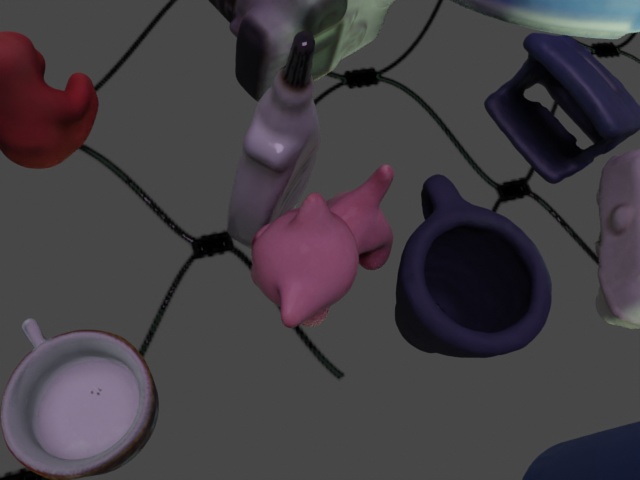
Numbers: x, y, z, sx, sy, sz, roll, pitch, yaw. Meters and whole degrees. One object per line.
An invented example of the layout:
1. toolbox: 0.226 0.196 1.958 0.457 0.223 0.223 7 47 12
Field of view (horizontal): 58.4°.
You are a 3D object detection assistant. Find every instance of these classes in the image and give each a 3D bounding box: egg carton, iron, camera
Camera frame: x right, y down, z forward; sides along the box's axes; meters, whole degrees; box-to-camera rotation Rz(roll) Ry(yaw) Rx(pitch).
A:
1. egg carton: 0.262 0.003 0.434 0.107 0.069 0.150 15 64 -5
2. iron: 0.232 -0.277 0.514 0.258 0.141 0.118 -1 66 -12
3. camera: -0.029 -0.206 0.450 0.143 0.100 0.136 -38 78 -24

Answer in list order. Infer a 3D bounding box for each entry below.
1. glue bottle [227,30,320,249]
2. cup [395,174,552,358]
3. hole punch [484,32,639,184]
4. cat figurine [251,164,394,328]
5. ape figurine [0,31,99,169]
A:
1. glue bottle: -0.023 -0.059 0.344 0.037 0.173 0.078 27 64 2
2. cup: 0.080 0.026 0.371 0.092 0.095 0.117 -11 69 -16
3. hole punch: 0.208 -0.120 0.466 0.101 0.091 0.108 -29 75 -22
4. cat figurine: 0.003 0.001 0.354 0.067 0.117 0.128 42 65 9
5. ape figurine: -0.191 -0.096 0.372 0.078 0.092 0.076 11 64 -6
